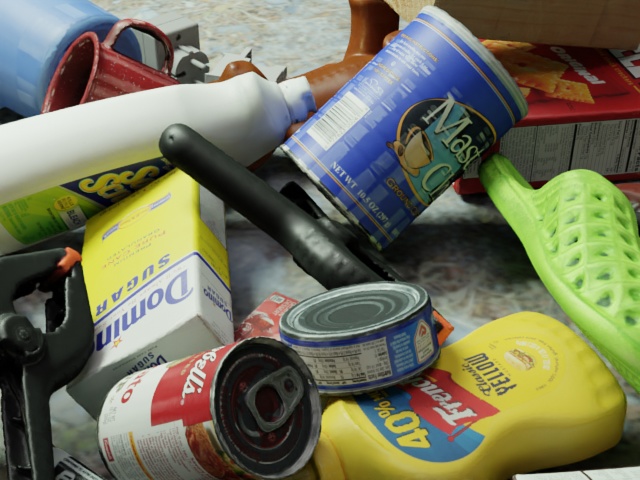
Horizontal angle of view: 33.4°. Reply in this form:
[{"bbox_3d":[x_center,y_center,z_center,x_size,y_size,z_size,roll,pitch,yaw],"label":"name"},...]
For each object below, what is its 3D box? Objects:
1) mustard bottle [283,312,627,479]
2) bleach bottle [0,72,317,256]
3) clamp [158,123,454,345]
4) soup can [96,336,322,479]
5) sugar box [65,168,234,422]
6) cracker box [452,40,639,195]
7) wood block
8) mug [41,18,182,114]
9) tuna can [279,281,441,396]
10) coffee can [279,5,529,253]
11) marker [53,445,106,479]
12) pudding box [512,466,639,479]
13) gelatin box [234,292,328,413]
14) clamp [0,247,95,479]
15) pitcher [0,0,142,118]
[{"bbox_3d":[0.060,0.100,0.569,0.191,0.058,0.096,-17,38,-21],"label":"mustard bottle"},{"bbox_3d":[-0.125,-0.065,0.736,0.250,0.102,0.068,-19,67,-4],"label":"bleach bottle"},{"bbox_3d":[-0.004,0.001,0.676,0.210,0.036,0.164,42,10,35],"label":"clamp"},{"bbox_3d":[-0.058,0.091,0.537,0.102,0.068,0.068,-20,16,44],"label":"soup can"},{"bbox_3d":[-0.104,0.027,0.662,0.093,0.048,0.176,-30,30,11],"label":"sugar box"},{"bbox_3d":[0.192,-0.115,0.871,0.213,0.072,0.164,-6,35,-9],"label":"cracker box"},{"bbox_3d":[0.159,-0.209,0.825,0.205,0.091,0.090,-1,36,-27],"label":"wood block"},{"bbox_3d":[-0.151,-0.111,0.813,0.081,0.117,0.093,21,7,-32],"label":"mug"},{"bbox_3d":[0.021,0.052,0.582,0.086,0.034,0.086,-11,14,3],"label":"tuna can"},{"bbox_3d":[0.057,-0.075,0.733,0.140,0.102,0.103,-44,42,1],"label":"coffee can"},{"bbox_3d":[-0.123,0.131,0.562,0.121,0.020,0.020,24,41,32],"label":"marker"},{"bbox_3d":[0.144,0.145,0.491,0.090,0.039,0.113,-3,16,-5],"label":"pudding box"},{"bbox_3d":[-0.021,0.073,0.634,0.073,0.030,0.089,20,40,28],"label":"gelatin box"},{"bbox_3d":[-0.172,0.056,0.551,0.039,0.120,0.171,-35,29,26],"label":"clamp"},{"bbox_3d":[-0.277,-0.172,0.931,0.243,0.149,0.144,30,28,32],"label":"pitcher"}]
